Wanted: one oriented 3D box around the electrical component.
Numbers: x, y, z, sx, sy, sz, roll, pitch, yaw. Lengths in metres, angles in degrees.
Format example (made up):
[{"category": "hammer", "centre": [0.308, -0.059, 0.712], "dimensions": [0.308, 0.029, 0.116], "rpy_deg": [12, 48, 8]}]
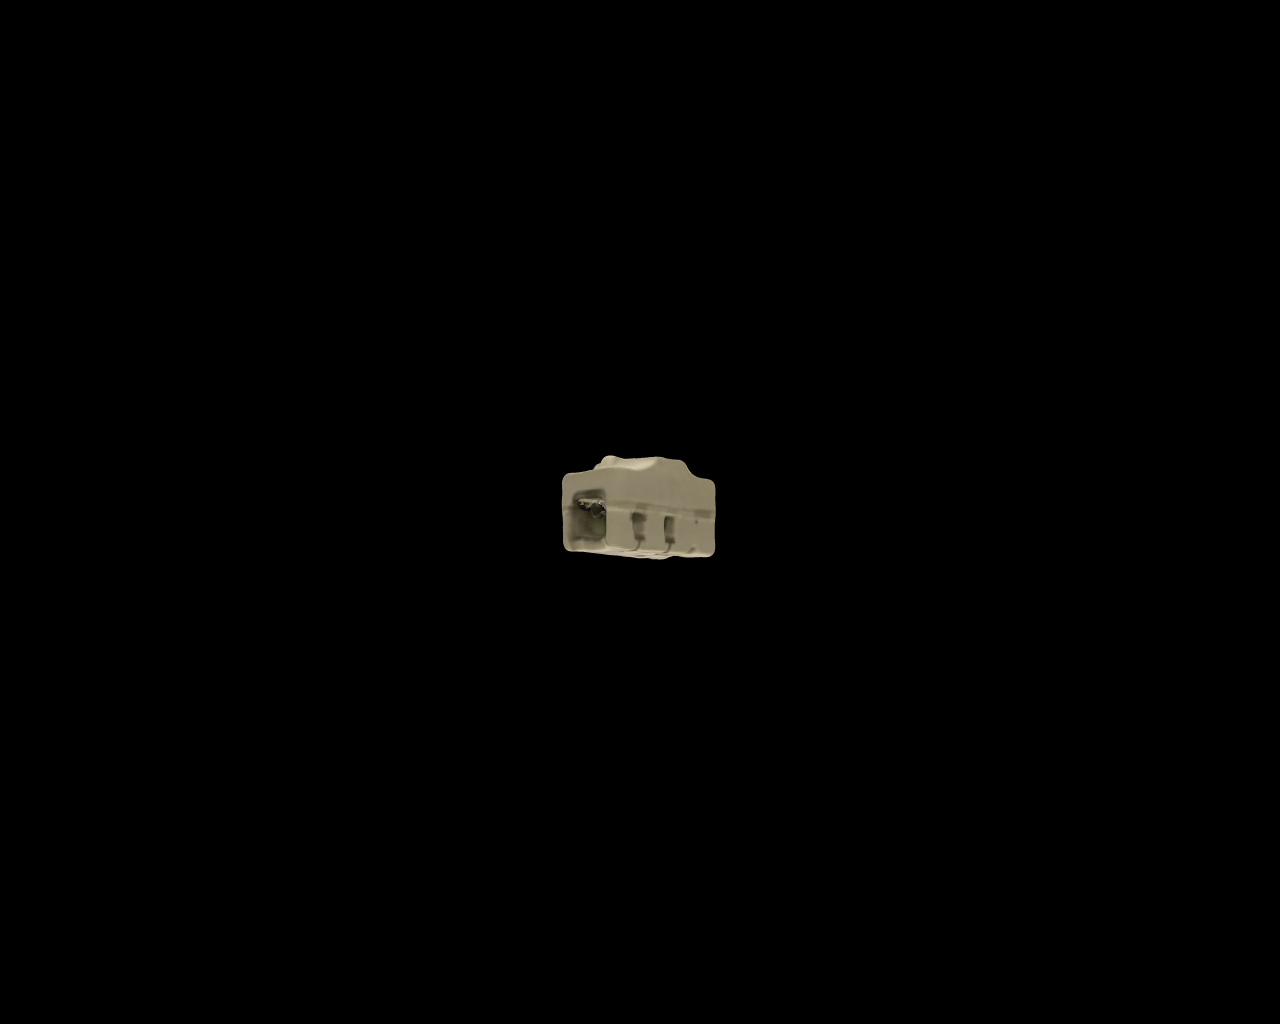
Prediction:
[{"category": "electrical component", "centre": [0.001, -0.003, 0.650], "dimensions": [0.050, 0.055, 0.089], "rpy_deg": [-6, -9, 43]}]
